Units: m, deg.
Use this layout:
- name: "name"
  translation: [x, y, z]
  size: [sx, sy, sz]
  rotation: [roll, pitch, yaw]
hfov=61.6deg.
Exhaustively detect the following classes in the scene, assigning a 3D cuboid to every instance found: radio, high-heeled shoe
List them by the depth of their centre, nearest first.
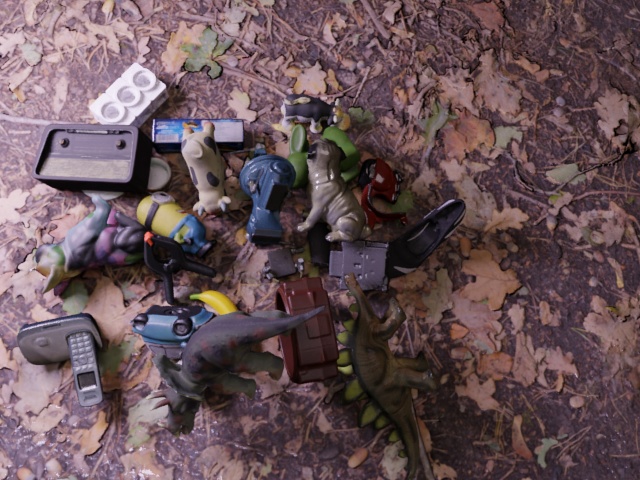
- name: "radio"
  translation: [-0.475, -0.174, 1.133]
  size: [0.230, 0.073, 0.131]
  rotation: [4, 76, 9]
- name: "high-heeled shoe"
  translation: [0.224, 0.002, 1.193]
  size: [0.249, 0.145, 0.086]
  rotation: [-42, 85, -17]

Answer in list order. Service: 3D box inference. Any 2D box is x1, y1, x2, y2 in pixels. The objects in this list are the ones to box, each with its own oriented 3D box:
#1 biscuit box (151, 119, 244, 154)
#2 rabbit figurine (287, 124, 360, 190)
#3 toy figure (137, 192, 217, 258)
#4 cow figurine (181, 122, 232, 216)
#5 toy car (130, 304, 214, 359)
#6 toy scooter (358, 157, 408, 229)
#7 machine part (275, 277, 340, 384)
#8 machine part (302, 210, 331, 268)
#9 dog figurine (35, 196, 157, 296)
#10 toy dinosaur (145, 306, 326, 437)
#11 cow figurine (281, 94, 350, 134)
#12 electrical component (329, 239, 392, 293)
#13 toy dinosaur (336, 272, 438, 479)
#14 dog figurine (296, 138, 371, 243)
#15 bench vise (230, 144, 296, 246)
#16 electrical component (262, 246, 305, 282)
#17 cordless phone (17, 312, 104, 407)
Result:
- name: "biscuit box"
  translation: [-0.273, -0.234, 1.214]
  size: [0.203, 0.063, 0.059]
  rotation: [-2, 78, -9]
- name: "rabbit figurine"
  translation: [-0.013, -0.186, 1.215]
  size: [0.170, 0.121, 0.159]
  rotation: [-27, 77, -8]
- name: "toy figure"
  translation: [-0.310, -0.029, 1.153]
  size: [0.180, 0.082, 0.089]
  rotation: [43, 73, 0]
- name: "cow figurine"
  translation: [-0.238, -0.137, 1.148]
  size: [0.086, 0.194, 0.127]
  rotation: [-9, 35, 4]
- name: "toy car"
  translation: [-0.300, 0.191, 1.095]
  size: [0.162, 0.109, 0.102]
  rotation: [0, 99, 3]
- name: "toy scooter"
  translation: [0.147, -0.095, 1.241]
  size: [0.135, 0.075, 0.184]
  rotation: [15, 79, -5]
- name: "machine part"
  translation: [-0.032, 0.183, 1.082]
  size: [0.087, 0.201, 0.201]
  rotation: [-9, 79, -12]
- name: "machine part"
  translation: [-0.003, -0.004, 1.217]
  size: [0.084, 0.039, 0.139]
  rotation: [-2, 76, -17]
- name: "dog figurine"
  translation: [-0.468, 0.034, 1.104]
  size: [0.191, 0.108, 0.219]
  rotation: [34, 79, -3]
- name: "toy dinosaur"
  translation: [-0.174, 0.201, 0.965]
  size: [0.192, 0.404, 0.131]
  rotation: [16, 39, -32]
- name: "cow figurine"
  translation: [-0.005, -0.300, 1.253]
  size: [0.167, 0.098, 0.068]
  rotation: [4, 70, -8]
- name: "electrical component"
  translation: [0.089, 0.055, 1.182]
  size: [0.134, 0.058, 0.114]
  rotation: [2, 89, 14]
- name: "toy dinosaur"
  translation: [0.137, 0.290, 1.121]
  size: [0.199, 0.105, 0.471]
  rotation: [-24, 89, 7]
- name: "dog figurine"
  translation: [0.043, -0.104, 1.125]
  size: [0.172, 0.121, 0.190]
  rotation: [12, 116, -8]
- name: "bench vise"
  translation: [-0.121, -0.111, 1.172]
  size: [0.129, 0.223, 0.241]
  rotation: [-4, 48, -14]
- name: "electrical component"
  translation: [-0.079, 0.055, 1.186]
  size: [0.102, 0.045, 0.078]
  rotation: [-7, 80, -11]
- name: "cordless phone"
  translation: [-0.503, 0.244, 1.061]
  size: [0.147, 0.089, 0.184]
  rotation: [-11, 83, -11]
